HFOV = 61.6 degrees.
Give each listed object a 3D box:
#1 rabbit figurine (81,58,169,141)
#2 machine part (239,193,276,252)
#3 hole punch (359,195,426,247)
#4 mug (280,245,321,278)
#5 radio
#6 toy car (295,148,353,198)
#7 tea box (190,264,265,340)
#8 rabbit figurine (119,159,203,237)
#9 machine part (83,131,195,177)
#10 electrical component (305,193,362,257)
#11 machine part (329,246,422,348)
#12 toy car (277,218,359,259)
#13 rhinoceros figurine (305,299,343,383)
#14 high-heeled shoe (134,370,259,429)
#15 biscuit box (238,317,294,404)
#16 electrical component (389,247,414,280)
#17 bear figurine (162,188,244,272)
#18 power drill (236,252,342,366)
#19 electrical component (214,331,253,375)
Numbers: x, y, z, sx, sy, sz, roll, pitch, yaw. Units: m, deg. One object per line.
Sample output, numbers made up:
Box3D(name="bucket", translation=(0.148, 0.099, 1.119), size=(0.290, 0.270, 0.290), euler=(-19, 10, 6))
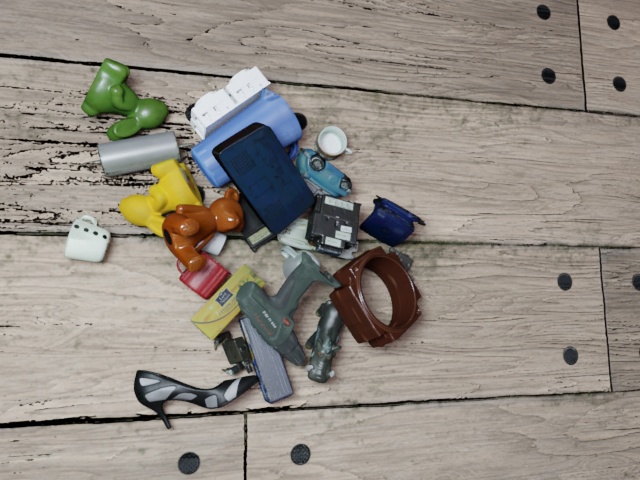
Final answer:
Box3D(name="rabbit figurine", translation=(-0.428, -0.299, 1.200), size=(0.170, 0.121, 0.159), euler=(26, 80, -25))
Box3D(name="machine part", translation=(-0.168, -0.047, 1.268), size=(0.084, 0.039, 0.139), euler=(-37, 94, -8))
Box3D(name="hole punch", translation=(0.170, -0.043, 1.319), size=(0.142, 0.116, 0.092), euler=(32, 84, -8))
Box3D(name="mug", translation=(-0.044, 0.053, 1.249), size=(0.081, 0.107, 0.109), euler=(-39, 95, -18))
Box3D(name="radio", translation=(-0.119, -0.138, 1.188), size=(0.131, 0.073, 0.229), euler=(-38, 119, -7))
Box3D(name="toy car", translation=(-0.004, -0.146, 1.300), size=(0.161, 0.109, 0.103), euler=(37, 99, -18))
Box3D(name="tea box", translation=(-0.207, 0.139, 1.199), size=(0.068, 0.098, 0.169), euler=(45, 76, -4))
Box3D(name="rabbit figurine", translation=(-0.356, -0.080, 1.201), size=(0.173, 0.122, 0.162), euler=(-24, 98, -3))
Box3D(name="machine part", translation=(-0.404, -0.193, 1.207), size=(0.243, 0.079, 0.079), euler=(-15, 86, -15))
Box3D(name="electrical component", translation=(0.029, -0.032, 1.250), size=(0.115, 0.058, 0.134), euler=(15, 71, -13))
Box3D(name="machine part", translation=(0.134, 0.130, 1.255), size=(0.201, 0.087, 0.201), euler=(-32, 91, -45))
Box3D(name="toy car", translation=(-0.003, -0.004, 1.294), size=(0.202, 0.056, 0.073), euler=(13, 79, -12))
Box3D(name="rhinoceros figurine", translation=(0.017, 0.233, 1.237), size=(0.073, 0.112, 0.190), euler=(22, 69, -13))
Box3D(name="high-heeled shoe", translation=(-0.270, 0.303, 1.165), size=(0.249, 0.086, 0.145), euler=(-24, 88, -13))
Box3D(name="biscuit box", translation=(-0.124, 0.265, 1.221), size=(0.063, 0.059, 0.202), euler=(-18, 86, -18))
Box3D(name="electrical component", translation=(0.205, 0.063, 1.356), size=(0.094, 0.021, 0.063), euler=(34, 75, -7))
Box3D(name="bear figurine", translation=(-0.228, -0.029, 1.143), size=(0.196, 0.132, 0.120), euler=(-21, 120, -34))
Box3D(name="power drill", translation=(-0.053, 0.141, 1.169), size=(0.207, 0.086, 0.232), euler=(-43, 113, 5))
Box3D(name="electrical component", translation=(-0.197, 0.254, 1.202), size=(0.045, 0.078, 0.102), euler=(-21, 93, -40))
